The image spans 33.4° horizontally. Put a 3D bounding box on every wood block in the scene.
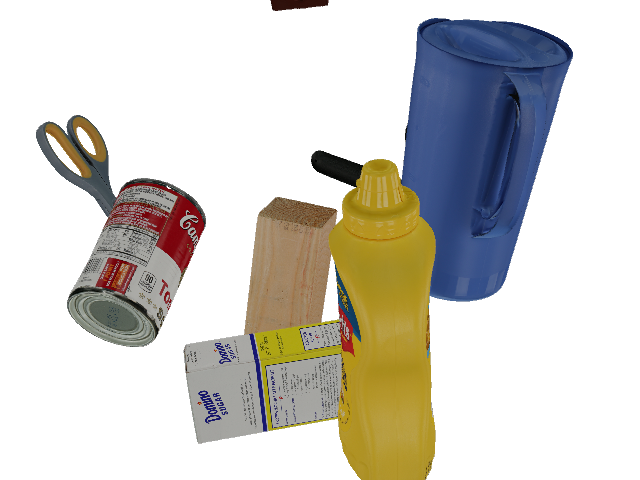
[{"bbox_3d":[-0.043,0.057,1.451,0.090,0.206,0.090,12,22,11],"label":"wood block"}]

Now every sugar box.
[{"bbox_3d":[-0.032,0.126,0.972,0.176,0.093,0.048,-7,36,-5],"label":"sugar box"}]

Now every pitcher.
[{"bbox_3d":[0.137,-0.066,0.950,0.145,0.243,0.149,21,31,24],"label":"pitcher"}]

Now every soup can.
[{"bbox_3d":[-0.130,0.015,0.757,0.068,0.102,0.068,13,-36,9],"label":"soup can"}]

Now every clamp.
[{"bbox_3d":[0.098,-0.057,1.241,0.164,0.036,0.210,-16,52,-28],"label":"clamp"}]

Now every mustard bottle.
[{"bbox_3d":[0.036,0.042,0.603,0.058,0.192,0.096,-4,33,-1],"label":"mustard bottle"}]

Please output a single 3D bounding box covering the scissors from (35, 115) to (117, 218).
[{"bbox_3d":[-0.212,-0.049,1.093,0.016,0.201,0.096,-27,26,27],"label":"scissors"}]

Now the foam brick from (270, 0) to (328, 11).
[{"bbox_3d":[-0.022,-0.252,0.950,0.053,0.051,0.078,-4,-41,9],"label":"foam brick"}]
